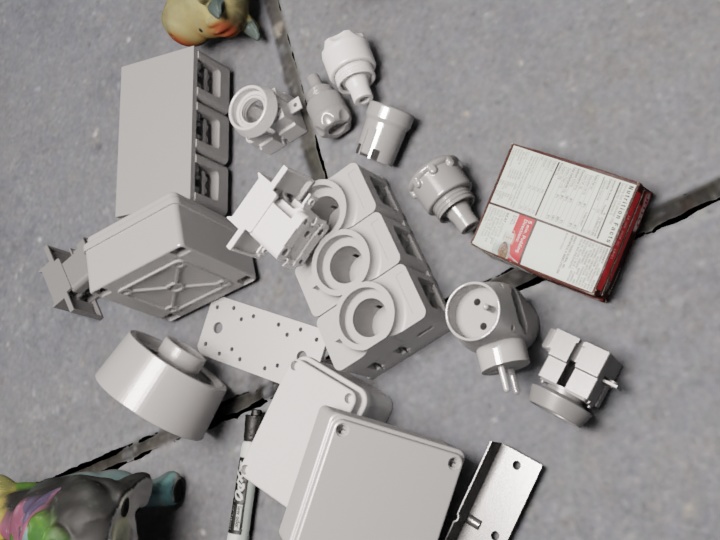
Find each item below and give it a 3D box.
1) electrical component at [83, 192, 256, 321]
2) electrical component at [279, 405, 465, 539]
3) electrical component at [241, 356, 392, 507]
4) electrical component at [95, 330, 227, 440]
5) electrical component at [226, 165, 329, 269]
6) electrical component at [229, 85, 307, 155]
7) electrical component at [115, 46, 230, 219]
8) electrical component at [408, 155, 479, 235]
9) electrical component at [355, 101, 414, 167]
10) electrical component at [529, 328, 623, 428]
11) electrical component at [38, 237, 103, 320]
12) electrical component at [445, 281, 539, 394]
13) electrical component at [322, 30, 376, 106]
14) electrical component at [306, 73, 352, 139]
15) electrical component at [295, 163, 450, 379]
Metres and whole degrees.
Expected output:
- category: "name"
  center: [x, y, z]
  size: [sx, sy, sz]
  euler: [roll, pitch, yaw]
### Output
- category: "electrical component"
  center: [-0.167, -0.009, 0.949]
  size: [0.109, 0.109, 0.056]
  euler: [-25, 62, 24]
- category: "electrical component"
  center: [0.008, 0.169, 0.803]
  size: [0.056, 0.109, 0.108]
  euler: [-169, 97, -76]
- category: "electrical component"
  center: [-0.036, 0.135, 0.870]
  size: [0.078, 0.057, 0.113]
  euler: [27, 93, 33]
- category: "electrical component"
  center: [-0.166, 0.093, 0.931]
  size: [0.108, 0.108, 0.060]
  euler: [32, 90, 32]
- category: "electrical component"
  center: [-0.064, -0.038, 0.861]
  size: [0.064, 0.042, 0.081]
  euler: [42, 102, 29]
- category: "electrical component"
  center: [-0.085, -0.137, 0.964]
  size: [0.066, 0.055, 0.048]
  euler: [-29, 65, 22]
- category: "electrical component"
  center: [-0.172, -0.120, 1.009]
  size: [0.089, 0.062, 0.150]
  euler: [-9, 74, 29]
- category: "electrical component"
  center: [0.072, -0.057, 0.859]
  size: [0.048, 0.048, 0.062]
  euler: [-40, 68, 17]
- category: "electrical component"
  center: [0.020, -0.115, 0.907]
  size: [0.040, 0.040, 0.046]
  euler: [25, 98, 33]
- category: "electrical component"
  center: [0.153, 0.080, 0.777]
  size: [0.066, 0.048, 0.055]
  euler: [26, 85, 33]
- category: "electrical component"
  center: [-0.272, 0.005, 1.052]
  size: [0.064, 0.042, 0.081]
  euler: [-38, 63, 14]
- category: "electrical component"
  center: [0.103, 0.053, 0.794]
  size: [0.043, 0.077, 0.079]
  euler: [-22, 69, 25]
- category: "electrical component"
  center: [-0.006, -0.172, 0.933]
  size: [0.043, 0.043, 0.062]
  euler: [-29, 67, 23]
- category: "electrical component"
  center: [-0.031, -0.147, 0.947]
  size: [0.035, 0.035, 0.061]
  euler: [-34, 62, 20]
- category: "electrical component"
  center: [0.000, 0.000, 0.877]
  size: [0.089, 0.062, 0.150]
  euler: [-34, 63, 20]
